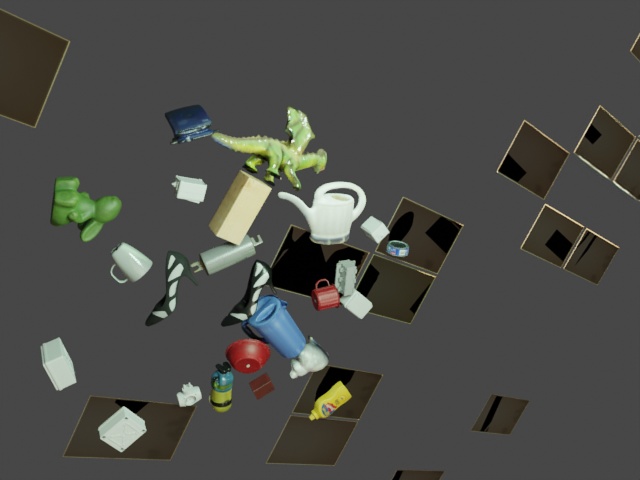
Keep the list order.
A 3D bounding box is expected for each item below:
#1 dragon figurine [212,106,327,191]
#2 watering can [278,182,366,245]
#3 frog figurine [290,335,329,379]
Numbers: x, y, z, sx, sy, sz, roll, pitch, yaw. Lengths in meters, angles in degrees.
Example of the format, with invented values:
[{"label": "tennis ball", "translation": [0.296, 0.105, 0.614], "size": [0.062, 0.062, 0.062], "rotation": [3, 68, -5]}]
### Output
[{"label": "dragon figurine", "translation": [-0.125, -0.306, 1.618], "size": [0.405, 0.122, 0.245], "rotation": [34, 75, -38]}, {"label": "watering can", "translation": [0.005, -0.089, 1.760], "size": [0.349, 0.105, 0.220], "rotation": [-7, 115, -29]}, {"label": "frog figurine", "translation": [-0.049, 0.469, 1.968], "size": [0.161, 0.124, 0.134], "rotation": [-47, 146, -17]}]
